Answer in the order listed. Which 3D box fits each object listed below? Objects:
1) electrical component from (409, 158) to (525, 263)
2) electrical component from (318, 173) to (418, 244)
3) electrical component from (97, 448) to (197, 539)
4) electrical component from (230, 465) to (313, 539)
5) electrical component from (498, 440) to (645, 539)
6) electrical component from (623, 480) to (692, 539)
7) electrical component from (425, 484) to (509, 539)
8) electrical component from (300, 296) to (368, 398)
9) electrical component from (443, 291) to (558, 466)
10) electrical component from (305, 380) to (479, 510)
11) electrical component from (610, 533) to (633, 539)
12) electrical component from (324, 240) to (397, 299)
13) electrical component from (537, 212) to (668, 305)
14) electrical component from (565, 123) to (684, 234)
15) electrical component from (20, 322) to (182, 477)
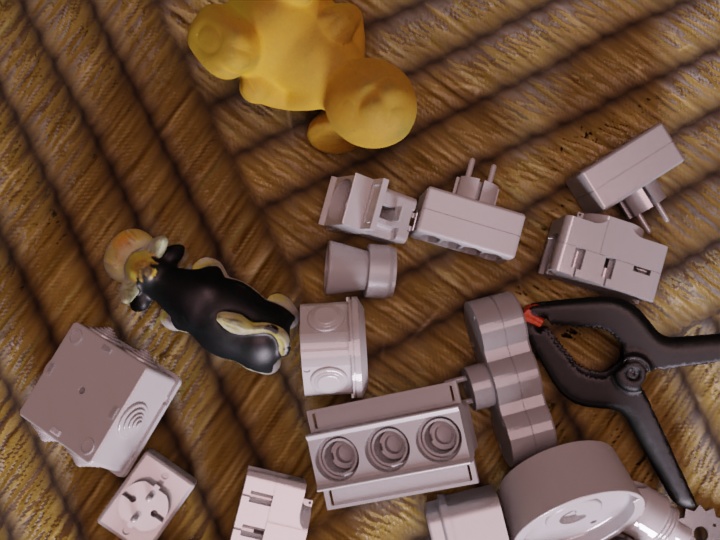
[{"bbox_3d":[0.093,-0.054,0.889,0.083,0.047,0.075,16,84,-4],"label":"electrical component"},{"bbox_3d":[0.008,-0.048,0.871,0.064,0.081,0.042,19,83,-26],"label":"electrical component"},{"bbox_3d":[-0.165,0.179,0.828,0.047,0.077,0.065,35,83,-2],"label":"electrical component"},{"bbox_3d":[-0.072,0.206,0.848,0.056,0.050,0.089,14,84,-4],"label":"electrical component"},{"bbox_3d":[0.162,0.176,0.848,0.108,0.108,0.060,-14,53,-7],"label":"electrical component"},{"bbox_3d":[0.242,0.204,0.883,0.062,0.043,0.043,30,83,-3],"label":"electrical component"},{"bbox_3d":[0.091,0.232,0.846,0.057,0.078,0.113,-14,86,2],"label":"electrical component"},{"bbox_3d":[-0.020,0.062,0.852,0.051,0.080,0.080,-3,85,0],"label":"electrical component"},{"bbox_3d":[0.105,0.092,0.875,0.074,0.052,0.138,-14,86,-7],"label":"electrical component"},{"bbox_3d":[0.028,0.136,0.843,0.121,0.063,0.078,-13,86,14],"label":"electrical component"},{"bbox_3d":[0.212,0.239,0.867,0.048,0.062,0.048,0,85,-5],"label":"electrical component"},{"bbox_3d":[0.000,0.000,0.877,0.055,0.045,0.045,4,84,-6],"label":"electrical component"},{"bbox_3d":[0.202,-0.012,0.895,0.089,0.050,0.055,17,84,-4],"label":"electrical component"},{"bbox_3d":[0.232,-0.068,0.904,0.083,0.047,0.075,-32,89,-7],"label":"electrical component"},{"bbox_3d":[-0.201,0.098,0.827,0.100,0.048,0.099,27,82,28],"label":"electrical component"}]
